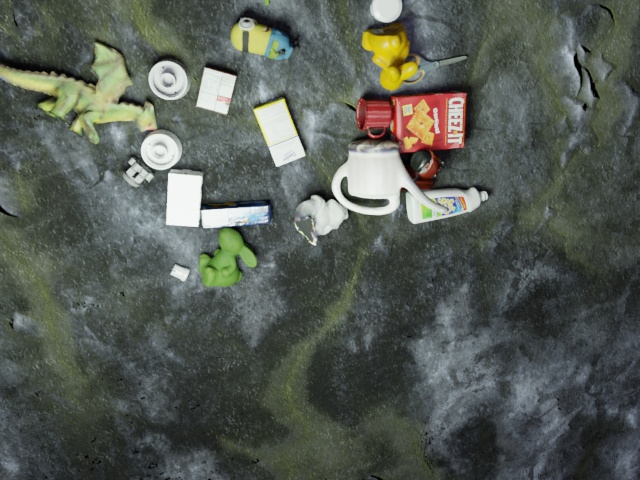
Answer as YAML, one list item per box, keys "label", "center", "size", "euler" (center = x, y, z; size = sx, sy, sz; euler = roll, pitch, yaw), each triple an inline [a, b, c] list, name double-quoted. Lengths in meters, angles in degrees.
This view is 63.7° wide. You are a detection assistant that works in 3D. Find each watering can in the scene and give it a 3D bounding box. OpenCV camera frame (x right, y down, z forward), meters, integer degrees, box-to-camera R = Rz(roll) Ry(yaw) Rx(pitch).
- label: "watering can"
  center: [0.196, -0.180, 1.478]
  size: [0.348, 0.105, 0.222]
  euler: [5, 105, 23]

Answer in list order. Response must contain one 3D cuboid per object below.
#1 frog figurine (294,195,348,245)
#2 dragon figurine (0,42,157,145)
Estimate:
- label: "frog figurine"
  center: [0.005, -0.078, 1.543]
  size: [0.162, 0.123, 0.135]
  euler: [-41, 127, -32]
- label: "dragon figurine"
  center: [-0.612, -0.403, 1.340]
  size: [0.406, 0.122, 0.244]
  euler: [39, 82, -21]
